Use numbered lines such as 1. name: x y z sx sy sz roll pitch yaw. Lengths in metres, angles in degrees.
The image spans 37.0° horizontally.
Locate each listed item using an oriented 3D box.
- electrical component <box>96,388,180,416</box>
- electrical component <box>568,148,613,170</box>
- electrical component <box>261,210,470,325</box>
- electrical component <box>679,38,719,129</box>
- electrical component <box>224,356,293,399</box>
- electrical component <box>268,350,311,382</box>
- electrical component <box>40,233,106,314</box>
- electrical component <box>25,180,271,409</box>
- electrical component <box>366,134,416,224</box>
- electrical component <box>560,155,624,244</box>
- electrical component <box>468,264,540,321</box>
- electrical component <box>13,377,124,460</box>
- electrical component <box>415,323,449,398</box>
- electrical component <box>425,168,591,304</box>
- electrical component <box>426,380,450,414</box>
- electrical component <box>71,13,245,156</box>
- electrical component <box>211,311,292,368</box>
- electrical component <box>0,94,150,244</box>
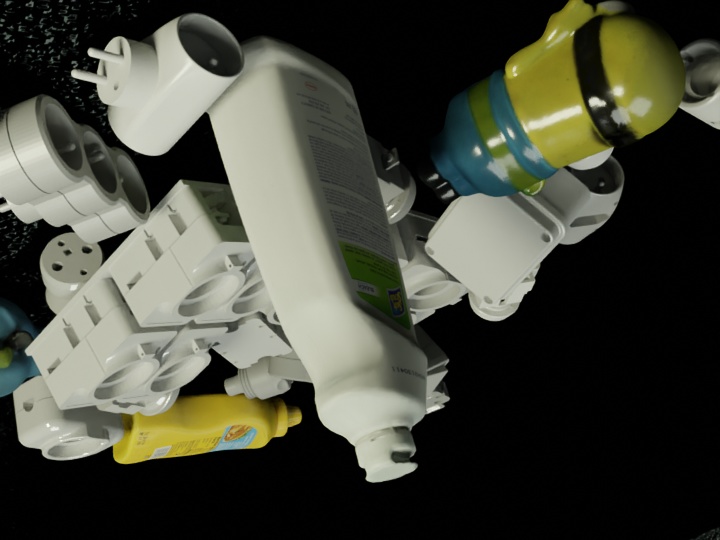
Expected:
1. electrical component: -0.196 0.097 0.946 0.078 0.058 0.057 -31 148 29
2. electrical component: 0.149 -0.097 0.756 0.045 0.045 0.055 -32 151 31
3. electrical component: 0.000 0.000 0.853 0.105 0.060 0.186 -34 150 34
4. electrical component: 0.244 -0.128 0.737 0.047 0.055 0.055 12 144 -39
5. electrical component: -0.099 0.104 1.032 0.062 0.043 0.043 -19 155 12
6. electrical component: -0.013 0.068 0.973 0.138 0.073 0.052 7 180 18
7. electrical component: -0.203 0.005 0.764 0.045 0.045 0.055 -8 154 -15
8. electrical component: -0.132 0.023 0.757 0.186 0.060 0.105 -43 159 25
9. electrical component: 0.007 -0.060 0.751 0.066 0.048 0.055 -30 144 29
10. electrical component: 0.157 -0.055 0.849 0.079 0.043 0.077 -8 154 -16
11. electrical component: 0.125 0.014 0.974 0.066 0.048 0.055 -9 147 -15
12. electrical component: -0.265 0.136 0.984 0.054 0.059 0.095 -28 153 24
13. electrical component: 0.032 0.101 1.032 0.096 0.061 0.061 -18 148 -48
14. electrical component: 0.107 -0.035 0.802 0.057 0.078 0.113 -46 174 -36
15. electrical component: 0.057 0.114 1.126 0.058 0.057 0.078 -24 153 18
16. electrical component: -0.117 -0.105 0.587 0.079 0.044 0.077 8 146 -41
17. electrical component: -0.096 0.036 0.877 0.050 0.055 0.089 -19 155 8
18. electrical component: -0.186 -0.050 0.635 0.074 0.052 0.138 -20 163 8
